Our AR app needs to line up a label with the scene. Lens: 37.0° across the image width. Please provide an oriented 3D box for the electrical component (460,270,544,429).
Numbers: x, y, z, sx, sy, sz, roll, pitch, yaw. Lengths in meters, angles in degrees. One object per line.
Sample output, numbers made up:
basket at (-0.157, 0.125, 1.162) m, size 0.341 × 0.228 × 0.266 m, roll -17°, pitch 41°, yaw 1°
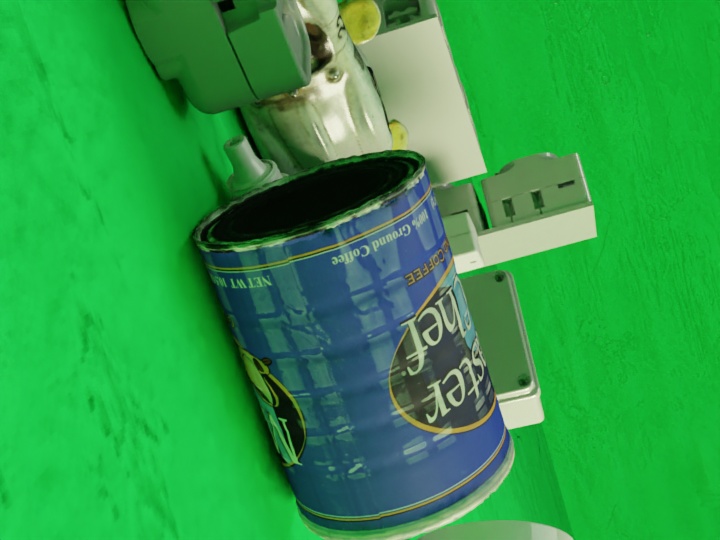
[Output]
electrical component at (0.072, 0.066, 0.797) m, size 0.056 × 0.109 × 0.108 m, roll 66°, pitch 13°, yaw -53°

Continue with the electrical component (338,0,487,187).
electrical component at (0.032, -0.148, 0.905) m, size 0.186 × 0.105 × 0.060 m, roll 62°, pitch 16°, yaw -51°

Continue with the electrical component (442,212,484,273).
electrical component at (0.064, 0.002, 0.918) m, size 0.047 × 0.083 × 0.075 m, roll 47°, pitch 30°, yaw -70°

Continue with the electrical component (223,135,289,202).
electrical component at (-0.047, -0.036, 0.511) m, size 0.035 × 0.035 × 0.061 m, roll -91°, pitch 160°, yaw -54°

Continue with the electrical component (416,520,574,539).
electrical component at (0.084, 0.205, 0.673) m, size 0.108 × 0.108 × 0.060 m, roll 61°, pitch 23°, yaw -53°

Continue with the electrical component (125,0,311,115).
electrical component at (-0.064, -0.119, 0.466) m, size 0.053 × 0.059 × 0.095 m, roll -93°, pitch 165°, yaw -50°

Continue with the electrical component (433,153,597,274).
electrical component at (0.120, -0.048, 1.004) m, size 0.105 × 0.186 × 0.060 m, roll 44°, pitch 32°, yaw -71°
